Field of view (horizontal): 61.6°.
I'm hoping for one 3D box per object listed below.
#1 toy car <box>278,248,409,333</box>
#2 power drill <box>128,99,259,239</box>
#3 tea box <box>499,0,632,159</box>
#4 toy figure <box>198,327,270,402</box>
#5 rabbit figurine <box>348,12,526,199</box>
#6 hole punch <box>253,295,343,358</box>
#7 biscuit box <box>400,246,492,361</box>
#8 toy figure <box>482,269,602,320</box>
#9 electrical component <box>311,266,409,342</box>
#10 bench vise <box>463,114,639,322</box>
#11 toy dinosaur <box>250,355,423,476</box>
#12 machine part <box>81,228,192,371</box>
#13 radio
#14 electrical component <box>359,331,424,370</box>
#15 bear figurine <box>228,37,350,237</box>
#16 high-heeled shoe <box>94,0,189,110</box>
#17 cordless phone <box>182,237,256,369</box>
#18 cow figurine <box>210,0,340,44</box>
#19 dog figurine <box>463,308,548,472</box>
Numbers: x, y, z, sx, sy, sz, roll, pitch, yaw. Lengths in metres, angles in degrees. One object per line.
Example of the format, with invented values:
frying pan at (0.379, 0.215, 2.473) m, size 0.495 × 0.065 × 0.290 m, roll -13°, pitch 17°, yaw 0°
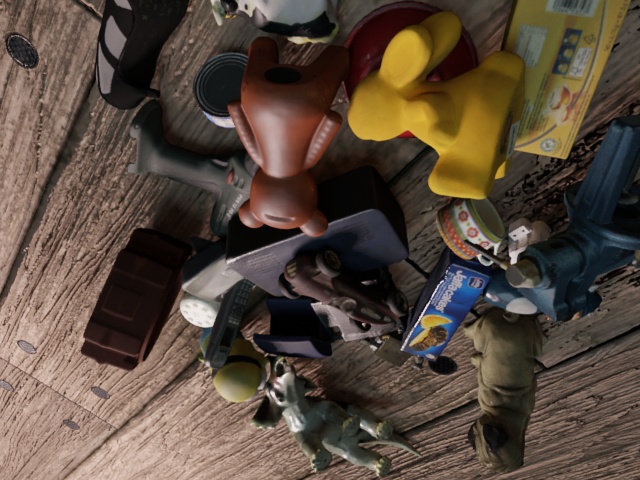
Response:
toy car at (0.036, 0.077, 0.725) m, size 0.089 × 0.053 × 0.202 m, roll -33°, pitch 130°, yaw 33°
power drill at (-0.147, -0.113, 0.729) m, size 0.207 × 0.086 × 0.232 m, roll 20°, pitch 135°, yaw -7°
tea box at (0.229, -0.176, 0.542) m, size 0.098 × 0.068 × 0.169 m, roll 15°, pitch 133°, yaw 10°
toy figure at (-0.157, 0.198, 0.909) m, size 0.089 × 0.180 × 0.082 m, roll 0°, pitch 124°, yaw -37°
rabbit figurine at (0.102, -0.130, 0.525) m, size 0.173 × 0.122 × 0.162 m, roll 17°, pitch 130°, yaw 31°
hole punch at (-0.041, 0.162, 0.903) m, size 0.142 × 0.092 × 0.115 m, roll -4°, pitch 130°, yaw 19°
biscuit box at (0.180, 0.090, 0.780) m, size 0.059 × 0.063 × 0.202 m, roll 19°, pitch 132°, yaw 2°
toy figure at (0.304, 0.078, 0.733) m, size 0.155 × 0.058 × 0.064 m, roll 12°, pitch 169°, yaw 8°
electrical component at (0.057, 0.097, 0.833) m, size 0.134 × 0.058 × 0.114 m, roll -15°, pitch 119°, yaw 28°
bench vise at (0.296, -0.034, 0.569) m, size 0.224 × 0.129 × 0.240 m, roll -7°, pitch 127°, yaw -15°
toy dinosaur at (0.021, 0.338, 0.994) m, size 0.192 × 0.131 × 0.404 m, roll 24°, pitch 168°, yaw 47°
machine part at (-0.272, 0.087, 0.825) m, size 0.087 × 0.201 × 0.201 m, roll 23°, pitch 176°, yaw -9°
radio at (-0.001, -0.002, 0.725) m, size 0.230 × 0.073 × 0.131 m, roll -18°, pitch 143°, yaw 25°
electrical component at (0.123, 0.177, 0.882) m, size 0.102 × 0.045 × 0.078 m, roll 31°, pitch 130°, yaw -6°
bear figurine at (-0.033, -0.107, 0.607) m, size 0.120 × 0.132 × 0.195 m, roll 7°, pitch 136°, yaw 7°
high-heeled shoe at (-0.231, -0.277, 0.644) m, size 0.145 × 0.086 × 0.248 m, roll 27°, pitch 120°, yaw 39°
cordless phone at (-0.158, 0.097, 0.807) m, size 0.089 × 0.184 × 0.146 m, roll 10°, pitch 167°, yaw 21°
cow figurine at (-0.061, -0.263, 0.579) m, size 0.168 × 0.068 × 0.098 m, roll 9°, pitch 136°, yaw 14°
dog figurine at (0.263, 0.207, 0.761) m, size 0.121 × 0.190 × 0.172 m, roll -6°, pitch 124°, yaw 23°
